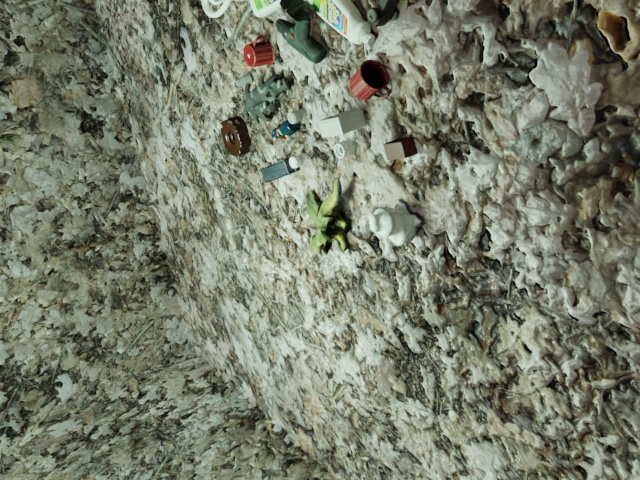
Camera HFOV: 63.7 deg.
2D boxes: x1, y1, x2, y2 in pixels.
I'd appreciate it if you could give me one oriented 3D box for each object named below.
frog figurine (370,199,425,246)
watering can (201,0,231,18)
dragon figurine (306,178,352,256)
[{"bbox_3d":[0.214,-0.042,1.554,0.138,0.161,0.120,59,148,11],"label":"frog figurine"},{"bbox_3d":[-0.361,-0.979,1.851,0.226,0.105,0.341,53,133,15],"label":"watering can"},{"bbox_3d":[0.006,-0.095,1.883,0.247,0.123,0.401,43,141,44],"label":"dragon figurine"}]
